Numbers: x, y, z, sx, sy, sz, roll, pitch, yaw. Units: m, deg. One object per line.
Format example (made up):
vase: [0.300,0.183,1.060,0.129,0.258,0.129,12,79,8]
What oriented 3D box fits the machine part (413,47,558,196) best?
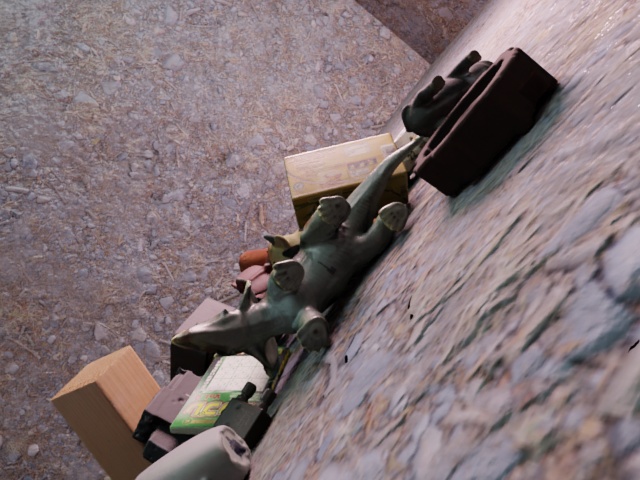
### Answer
machine part: [0.175,-0.127,0.592,0.179,0.056,0.179,-52,3,4]

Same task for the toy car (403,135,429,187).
toy car: [0.161,-0.149,0.885,0.201,0.056,0.073,-50,5,20]

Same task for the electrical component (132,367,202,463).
electrical component: [-0.175,0.246,0.713,0.058,0.115,0.134,-64,-1,25]

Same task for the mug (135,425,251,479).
mug: [-0.124,0.239,0.530,0.107,0.081,0.109,-42,1,4]

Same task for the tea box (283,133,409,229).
tea box: [0.038,-0.088,0.801,0.068,0.170,0.098,76,-178,-49]

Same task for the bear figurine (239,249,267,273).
bear figurine: [-0.099,0.115,1.041,0.132,0.195,0.120,-8,-9,17]

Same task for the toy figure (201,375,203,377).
toy figure: [-0.203,0.297,0.859,0.180,0.089,0.082,-60,18,12]

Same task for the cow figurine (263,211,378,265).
cow figurine: [-0.002,-0.003,0.840,0.195,0.127,0.085,-52,-16,-18]

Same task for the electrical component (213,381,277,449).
electrical component: [-0.091,0.207,0.614,0.063,0.021,0.094,2,47,42]

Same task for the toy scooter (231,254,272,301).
toy scooter: [-0.097,0.096,0.898,0.135,0.075,0.183,-17,-59,-56]

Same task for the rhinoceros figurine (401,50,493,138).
rhinoceros figurine: [0.193,-0.199,0.750,0.190,0.073,0.112,-39,-2,-33]

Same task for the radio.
radio: [-0.204,0.223,0.964,0.131,0.073,0.229,-55,-18,-52]

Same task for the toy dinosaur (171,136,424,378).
toy dinosaur: [-0.002,0.034,0.720,0.405,0.131,0.192,-45,6,-21]

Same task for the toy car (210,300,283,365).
toy car: [-0.093,0.160,0.852,0.202,0.089,0.053,-47,51,24]
